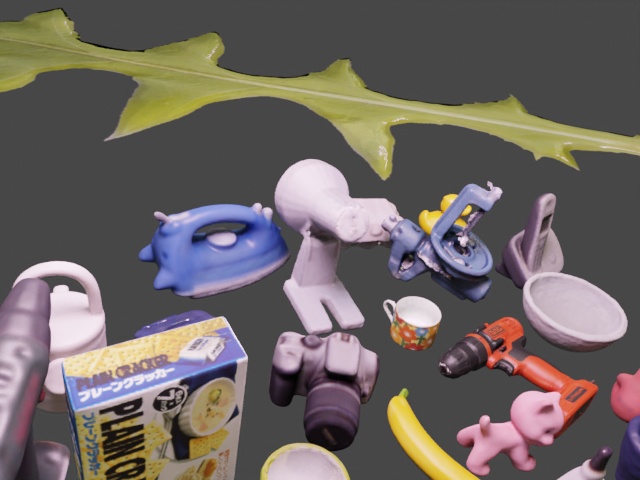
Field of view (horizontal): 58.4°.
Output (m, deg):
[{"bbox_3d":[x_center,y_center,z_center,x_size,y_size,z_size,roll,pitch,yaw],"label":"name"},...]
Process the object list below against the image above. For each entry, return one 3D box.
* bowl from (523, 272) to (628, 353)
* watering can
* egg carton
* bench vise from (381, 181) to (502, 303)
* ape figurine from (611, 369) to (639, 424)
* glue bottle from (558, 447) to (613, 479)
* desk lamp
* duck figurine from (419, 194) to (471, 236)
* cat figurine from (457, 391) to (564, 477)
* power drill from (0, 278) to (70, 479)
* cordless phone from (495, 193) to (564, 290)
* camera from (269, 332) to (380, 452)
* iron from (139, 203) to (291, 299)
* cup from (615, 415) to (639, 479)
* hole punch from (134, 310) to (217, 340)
[{"bbox_3d":[0.411,0.132,0.954,0.167,0.075,0.167,7,35,-5],"label":"bowl"},{"bbox_3d":[-0.304,0.111,0.681,0.101,0.194,0.172,-22,46,-38],"label":"watering can"},{"bbox_3d":[0.088,-0.030,1.100,0.150,0.069,0.107,-1,36,-17],"label":"egg carton"},{"bbox_3d":[0.208,-0.007,0.969,0.207,0.220,0.121,12,35,2],"label":"bench vise"},{"bbox_3d":[0.468,0.219,0.831,0.076,0.092,0.077,-8,39,-24],"label":"ape figurine"},{"bbox_3d":[0.276,0.279,0.620,0.078,0.173,0.037,2,35,-12],"label":"glue bottle"},{"bbox_3d":[0.008,0.003,0.904,0.118,0.213,0.202,-8,39,-24],"label":"desk lamp"},{"bbox_3d":[0.258,-0.054,1.166,0.104,0.086,0.077,7,35,-6],"label":"duck figurine"},{"bbox_3d":[0.251,0.234,0.726,0.128,0.118,0.067,-1,36,-16],"label":"cat figurine"},{"bbox_3d":[-0.303,0.182,0.568,0.076,0.208,0.229,2,36,-12],"label":"power drill"},{"bbox_3d":[0.413,-0.009,1.058,0.094,0.185,0.148,34,41,30],"label":"cordless phone"},{"bbox_3d":[0.004,0.189,0.737,0.143,0.101,0.137,11,35,0],"label":"camera"},{"bbox_3d":[-0.155,-0.004,0.933,0.259,0.141,0.118,-13,41,-30],"label":"iron"},{"bbox_3d":[0.425,0.291,0.714,0.092,0.095,0.117,-17,43,-34],"label":"cup"},{"bbox_3d":[-0.188,0.135,0.770,0.109,0.091,0.100,-18,44,-35],"label":"hole punch"}]
